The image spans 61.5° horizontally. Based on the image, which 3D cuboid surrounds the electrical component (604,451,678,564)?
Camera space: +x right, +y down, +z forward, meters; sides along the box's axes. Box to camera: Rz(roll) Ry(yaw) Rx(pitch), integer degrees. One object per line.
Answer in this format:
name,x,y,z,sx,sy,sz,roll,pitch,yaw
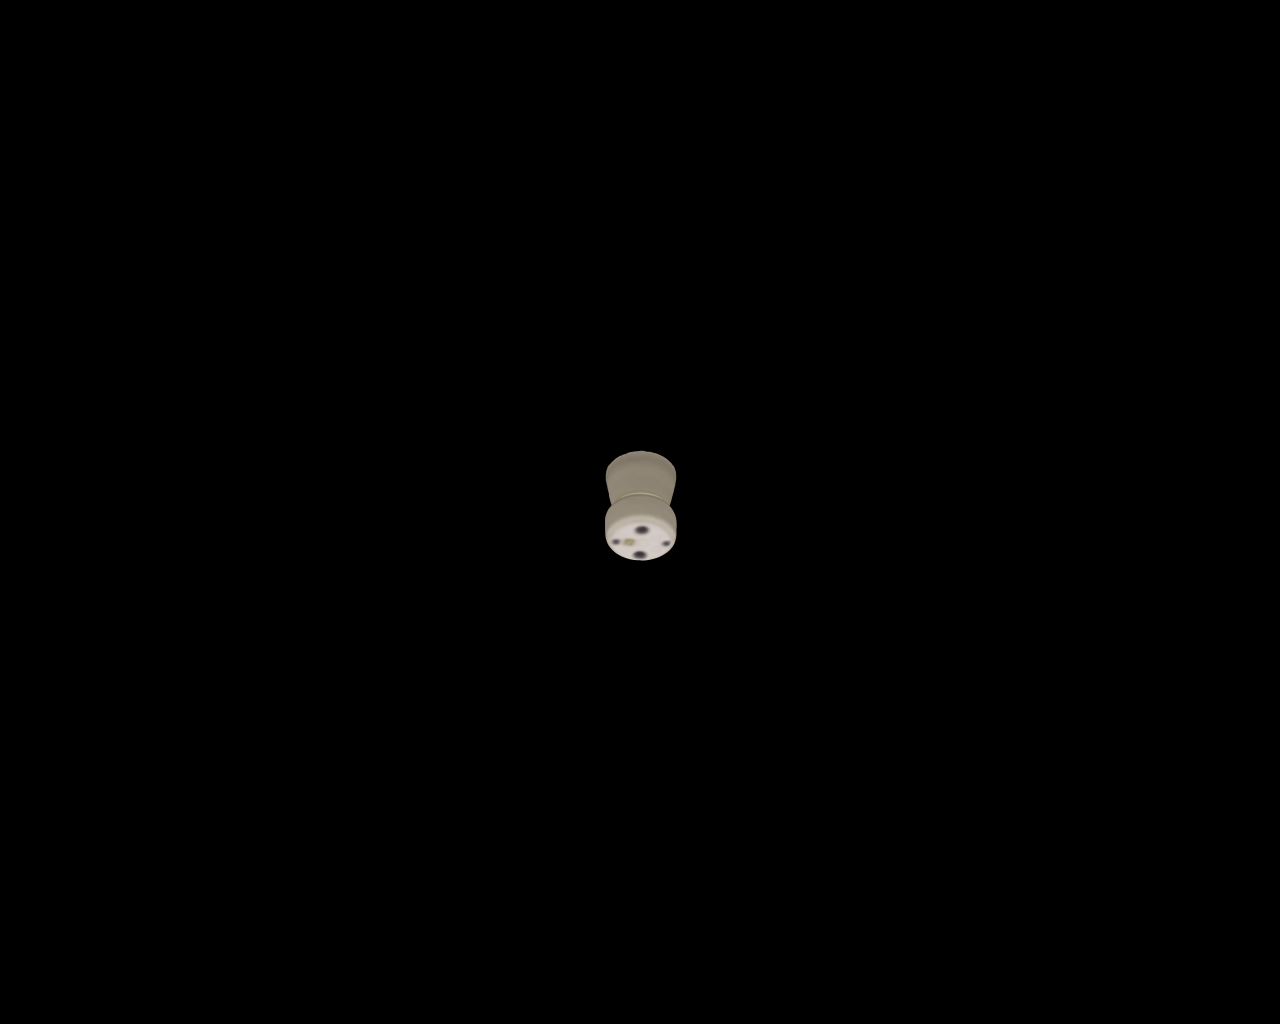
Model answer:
electrical component,0.001,-0.003,0.650,0.045,0.055,0.044,0,-40,0
